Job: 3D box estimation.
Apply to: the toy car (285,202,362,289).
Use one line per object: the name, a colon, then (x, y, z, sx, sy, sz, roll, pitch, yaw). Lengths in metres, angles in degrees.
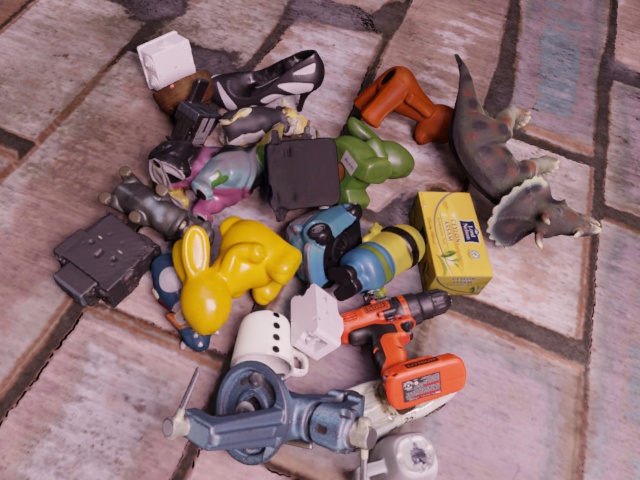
toy car: (-0.002, -0.003, 0.849, 0.103, 0.109, 0.162, 17, 43, 29)

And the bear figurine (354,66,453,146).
bear figurine: (0.179, -0.235, 1.032, 0.195, 0.132, 0.120, 38, 19, -28)

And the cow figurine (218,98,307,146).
cow figurine: (-0.100, -0.212, 0.974, 0.167, 0.098, 0.068, -18, 62, -13)

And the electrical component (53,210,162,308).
electrical component: (-0.322, 0.033, 0.802, 0.115, 0.058, 0.134, 30, 57, 14)

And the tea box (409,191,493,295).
tea box: (0.213, 0.004, 0.894, 0.098, 0.068, 0.170, 0, 55, -9)

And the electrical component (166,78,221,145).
electrical component: (-0.213, -0.217, 0.941, 0.048, 0.119, 0.075, 36, 19, 12)

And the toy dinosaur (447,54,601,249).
toy dinosaur: (0.293, -0.144, 0.919, 0.192, 0.131, 0.405, -22, 73, -44)

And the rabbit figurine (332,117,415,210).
rabbit figurine: (0.087, -0.137, 0.964, 0.170, 0.121, 0.159, -13, 50, -38)

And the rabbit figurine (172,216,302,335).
rabbit figurine: (-0.131, 0.048, 0.748, 0.162, 0.122, 0.173, 45, 57, -10)

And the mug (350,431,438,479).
mug: (0.094, 0.277, 0.668, 0.110, 0.107, 0.081, -1, 55, -12)

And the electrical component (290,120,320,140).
electrical component: (-0.021, -0.163, 0.957, 0.045, 0.102, 0.078, -14, 75, 15)

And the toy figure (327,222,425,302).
toy figure: (0.092, 0.035, 0.829, 0.089, 0.082, 0.180, 15, 29, 34)

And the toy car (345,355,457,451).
toy car: (0.095, 0.222, 0.736, 0.202, 0.056, 0.073, -18, 61, -20)

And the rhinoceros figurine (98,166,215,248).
rhinoceros figurine: (-0.250, -0.038, 0.833, 0.190, 0.112, 0.073, 28, 73, 17)

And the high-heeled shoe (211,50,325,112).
high-heeled shoe: (-0.118, -0.312, 1.012, 0.249, 0.145, 0.086, 10, 55, -4)

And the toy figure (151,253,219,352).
toy figure: (-0.202, 0.091, 0.783, 0.064, 0.057, 0.154, -37, 64, 13)

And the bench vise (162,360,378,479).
bench vise: (-0.060, 0.209, 0.615, 0.224, 0.240, 0.128, 17, 92, 40)

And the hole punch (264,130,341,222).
hole punch: (-0.033, -0.106, 0.868, 0.116, 0.092, 0.142, -5, 99, -9)

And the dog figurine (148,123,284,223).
dog figurine: (-0.153, -0.131, 0.912, 0.192, 0.108, 0.219, 35, 54, 18)
